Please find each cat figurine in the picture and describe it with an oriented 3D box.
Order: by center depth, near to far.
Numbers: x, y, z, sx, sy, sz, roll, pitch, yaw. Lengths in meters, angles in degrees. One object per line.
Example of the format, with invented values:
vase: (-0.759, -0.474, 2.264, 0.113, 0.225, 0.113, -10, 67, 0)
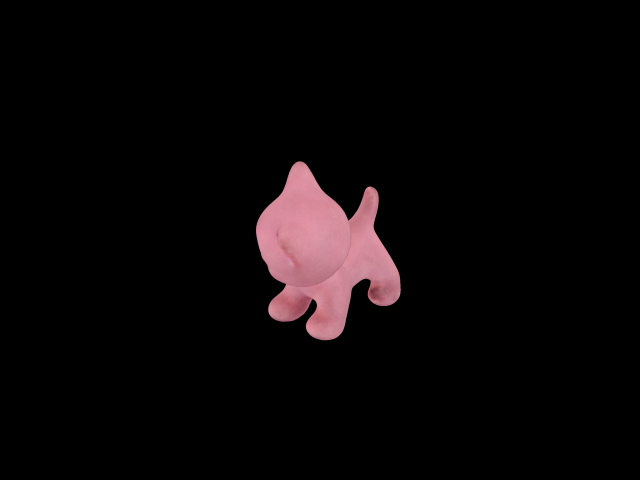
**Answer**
cat figurine: (0.004, 0.001, 0.400, 0.067, 0.118, 0.128, 20, 32, 36)
